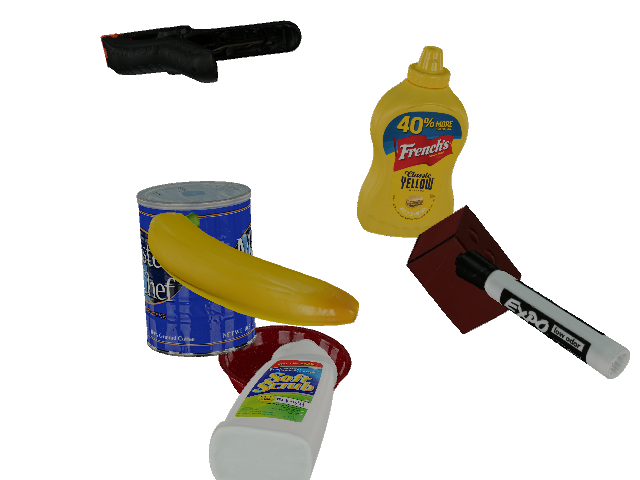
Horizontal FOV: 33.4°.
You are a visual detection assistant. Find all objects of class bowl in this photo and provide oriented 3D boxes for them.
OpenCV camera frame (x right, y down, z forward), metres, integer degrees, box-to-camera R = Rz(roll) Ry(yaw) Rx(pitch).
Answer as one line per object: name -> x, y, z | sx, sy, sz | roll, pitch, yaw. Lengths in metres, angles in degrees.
bowl -> -0.044, 0.165, 1.304 | 0.162, 0.055, 0.162 | 3, 24, -1

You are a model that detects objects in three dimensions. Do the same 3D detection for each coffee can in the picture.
coffee can -> -0.112, 0.023, 0.975 | 0.103, 0.140, 0.103 | -1, 13, 0

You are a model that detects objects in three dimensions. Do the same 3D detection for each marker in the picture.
marker -> 0.121, 0.038, 0.602 | 0.020, 0.020, 0.121 | 0, 27, -43

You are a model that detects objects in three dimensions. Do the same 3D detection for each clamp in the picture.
clamp -> -0.103, -0.156, 0.861 | 0.172, 0.039, 0.120 | 15, 25, 41

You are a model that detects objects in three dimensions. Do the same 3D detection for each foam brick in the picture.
foam brick -> 0.115, 0.024, 0.848 | 0.051, 0.078, 0.053 | -33, 14, 30

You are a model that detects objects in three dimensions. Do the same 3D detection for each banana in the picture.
banana -> -0.060, 0.014, 0.700 | 0.069, 0.037, 0.198 | -19, 32, -33

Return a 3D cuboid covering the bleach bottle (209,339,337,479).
bleach bottle -> -0.040, 0.165, 1.110 | 0.102, 0.068, 0.250 | 5, 19, 6

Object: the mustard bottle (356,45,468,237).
mustard bottle -> 0.096, -0.098, 1.057 | 0.096, 0.192, 0.058 | 2, 27, -10
